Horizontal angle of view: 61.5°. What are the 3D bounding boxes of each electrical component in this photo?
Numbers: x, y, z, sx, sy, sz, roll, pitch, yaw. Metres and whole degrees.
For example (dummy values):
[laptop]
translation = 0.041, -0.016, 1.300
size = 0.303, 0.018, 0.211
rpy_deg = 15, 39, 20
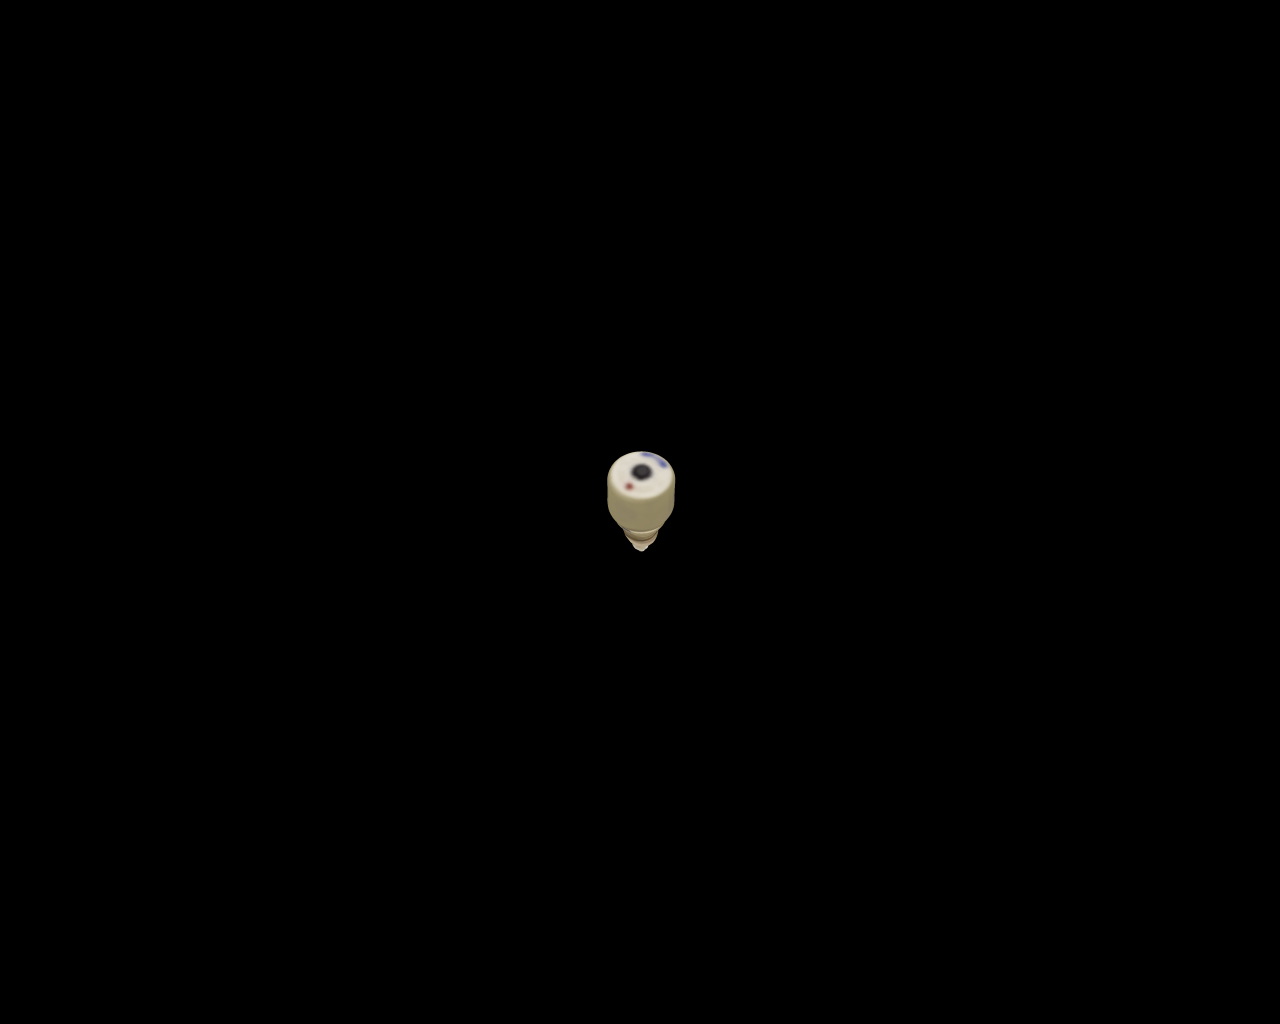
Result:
[electrical component]
translation = 0.001, -0.003, 0.650
size = 0.040, 0.040, 0.078
rpy_deg = 0, -37, 0
